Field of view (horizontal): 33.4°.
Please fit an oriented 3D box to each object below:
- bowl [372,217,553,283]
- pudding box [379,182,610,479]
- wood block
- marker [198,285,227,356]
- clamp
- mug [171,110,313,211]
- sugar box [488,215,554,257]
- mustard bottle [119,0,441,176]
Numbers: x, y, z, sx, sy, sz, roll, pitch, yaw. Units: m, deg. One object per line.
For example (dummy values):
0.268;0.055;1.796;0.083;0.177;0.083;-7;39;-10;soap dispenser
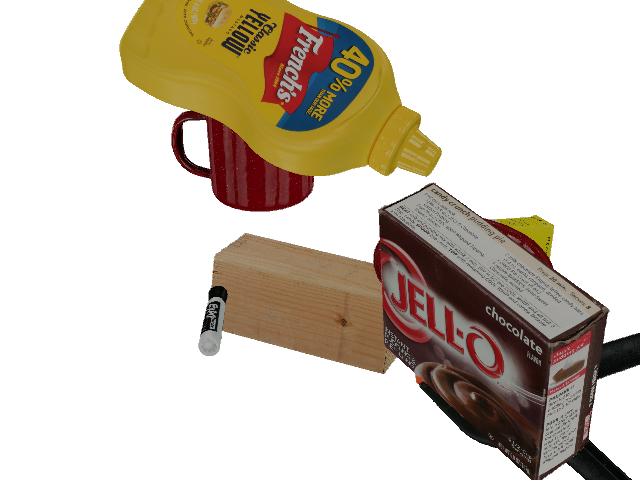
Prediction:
0.126;0.042;0.964;0.162;0.055;0.162;2;35;-2;bowl
0.073;0.039;0.482;0.039;0.090;0.114;-30;46;-24;pudding box
-0.010;0.067;1.178;0.206;0.091;0.090;14;22;17;wood block
-0.098;0.072;0.986;0.020;0.020;0.121;0;20;-1;marker
0.149;0.114;0.707;0.172;0.120;0.039;2;-2;19;clamp
-0.058;-0.074;0.833;0.117;0.081;0.093;0;28;2;mug
0.190;0.024;1.274;0.176;0.093;0.048;-6;20;-24;sugar box
-0.016;-0.092;0.626;0.192;0.096;0.058;31;-25;10;mustard bottle
